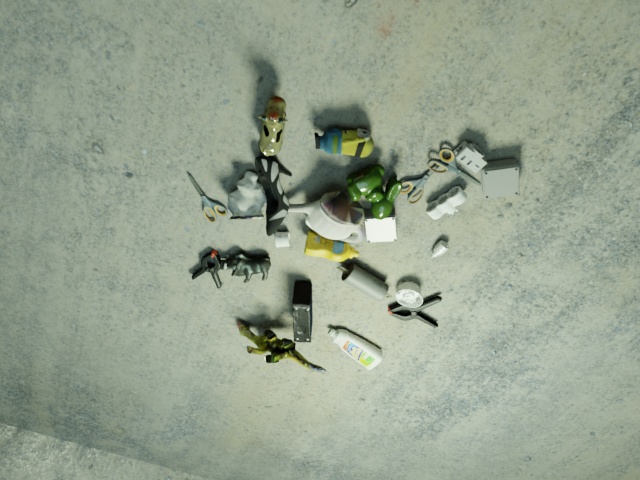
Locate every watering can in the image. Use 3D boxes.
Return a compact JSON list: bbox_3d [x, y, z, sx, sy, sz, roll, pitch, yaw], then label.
[{"bbox_3d":[0.005,-0.086,1.709,0.347,0.106,0.220,24,151,-9],"label":"watering can"}]

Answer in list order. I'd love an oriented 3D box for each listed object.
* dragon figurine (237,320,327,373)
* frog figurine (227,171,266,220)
[{"bbox_3d":[-0.165,0.440,2.103,0.410,0.241,0.123,27,84,2],"label":"dragon figurine"},{"bbox_3d":[-0.243,-0.149,1.724,0.137,0.123,0.159,-1,91,17],"label":"frog figurine"}]
